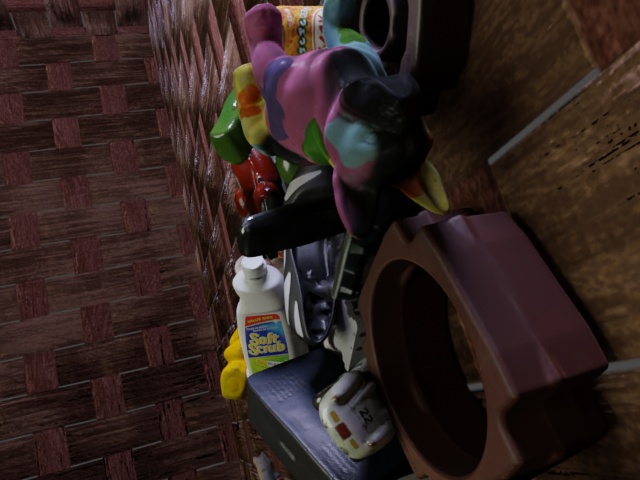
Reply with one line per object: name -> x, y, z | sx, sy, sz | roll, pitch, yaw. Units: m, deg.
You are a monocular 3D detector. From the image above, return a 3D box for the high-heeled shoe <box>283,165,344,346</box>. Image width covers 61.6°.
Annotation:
high-heeled shoe -> -0.001, -0.002, 0.646 | 0.145, 0.086, 0.248 | -108, 24, -71

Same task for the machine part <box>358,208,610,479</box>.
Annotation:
machine part -> 0.115, 0.091, 0.432 | 0.200, 0.087, 0.201 | 104, 148, -51

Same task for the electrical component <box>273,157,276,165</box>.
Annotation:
electrical component -> -0.057, -0.169, 0.851 | 0.075, 0.048, 0.119 | 138, 120, -68

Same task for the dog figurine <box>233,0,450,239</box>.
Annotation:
dog figurine -> 0.012, -0.086, 0.440 | 0.219, 0.108, 0.191 | 65, 154, 26

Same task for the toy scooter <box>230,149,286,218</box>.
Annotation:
toy scooter -> -0.102, -0.088, 0.852 | 0.135, 0.075, 0.184 | 66, 167, -3

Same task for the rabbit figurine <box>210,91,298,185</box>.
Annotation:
rabbit figurine -> -0.057, -0.141, 0.743 | 0.170, 0.121, 0.159 | 52, -154, -45

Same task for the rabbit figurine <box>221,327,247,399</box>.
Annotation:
rabbit figurine -> -0.105, 0.183, 0.937 | 0.162, 0.122, 0.173 | 166, 108, -82

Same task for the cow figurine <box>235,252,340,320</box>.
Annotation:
cow figurine -> -0.052, 0.070, 0.825 | 0.195, 0.085, 0.127 | 24, 143, 31

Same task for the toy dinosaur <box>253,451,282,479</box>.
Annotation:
toy dinosaur -> 0.030, 0.355, 0.634 | 0.472, 0.198, 0.105 | 12, 113, 62

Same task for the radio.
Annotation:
radio -> 0.017, 0.229, 0.654 | 0.230, 0.131, 0.073 | 31, 130, 48

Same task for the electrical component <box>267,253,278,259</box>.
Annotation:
electrical component -> -0.063, 0.005, 0.897 | 0.078, 0.102, 0.045 | -54, 44, 29

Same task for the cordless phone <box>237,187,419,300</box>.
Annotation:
cordless phone -> 0.004, 0.010, 0.557 | 0.146, 0.184, 0.089 | 102, 147, -47

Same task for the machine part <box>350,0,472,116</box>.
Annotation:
machine part -> 0.064, -0.192, 0.475 | 0.179, 0.056, 0.179 | 170, 90, -70

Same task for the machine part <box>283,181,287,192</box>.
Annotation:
machine part -> -0.077, -0.082, 0.974 | 0.084, 0.039, 0.139 | 118, 140, -49

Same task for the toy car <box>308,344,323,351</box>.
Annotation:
toy car -> 0.024, 0.228, 0.815 | 0.089, 0.053, 0.202 | 110, 150, -45

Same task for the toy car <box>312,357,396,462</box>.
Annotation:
toy car -> 0.053, 0.163, 0.555 | 0.073, 0.056, 0.201 | 53, -163, 12
